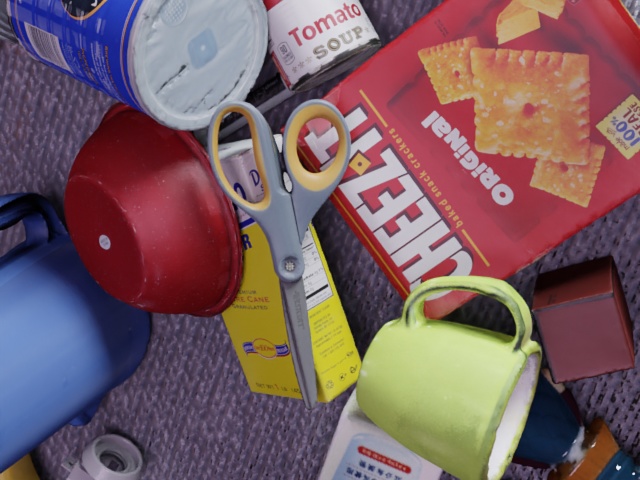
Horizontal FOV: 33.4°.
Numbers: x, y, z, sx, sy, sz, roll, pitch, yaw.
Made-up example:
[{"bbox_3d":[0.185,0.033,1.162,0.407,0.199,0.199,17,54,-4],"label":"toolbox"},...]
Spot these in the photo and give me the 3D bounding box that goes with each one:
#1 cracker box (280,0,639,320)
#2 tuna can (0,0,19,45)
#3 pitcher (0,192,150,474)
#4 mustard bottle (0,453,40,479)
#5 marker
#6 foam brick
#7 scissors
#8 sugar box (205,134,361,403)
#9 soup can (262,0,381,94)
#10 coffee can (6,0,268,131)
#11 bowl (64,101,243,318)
[{"bbox_3d":[0.107,-0.070,0.672,0.214,0.072,0.164,-35,92,22],"label":"cracker box"},{"bbox_3d":[-0.199,-0.178,0.732,0.086,0.034,0.086,-5,112,-12],"label":"tuna can"},{"bbox_3d":[-0.222,0.076,0.711,0.149,0.242,0.145,40,110,1],"label":"pitcher"},{"bbox_3d":[-0.247,0.233,0.857,0.096,0.058,0.191,-26,95,21],"label":"mustard bottle"},{"bbox_3d":[-0.058,-0.086,0.742,0.121,0.020,0.020,-29,95,20],"label":"marker"},{"bbox_3d":[0.169,0.050,0.683,0.053,0.078,0.051,-15,101,19],"label":"foam brick"},{"bbox_3d":[-0.004,0.001,0.665,0.096,0.016,0.202,-25,104,-3],"label":"scissors"},{"bbox_3d":[-0.038,0.021,0.723,0.094,0.048,0.176,-4,113,51],"label":"sugar box"},{"bbox_3d":[-0.013,-0.154,0.683,0.069,0.068,0.102,-28,91,20],"label":"soup can"},{"bbox_3d":[-0.116,-0.138,0.672,0.140,0.102,0.103,28,112,38],"label":"coffee can"},{"bbox_3d":[-0.124,-0.011,0.720,0.162,0.055,0.162,29,133,37],"label":"bowl"}]
